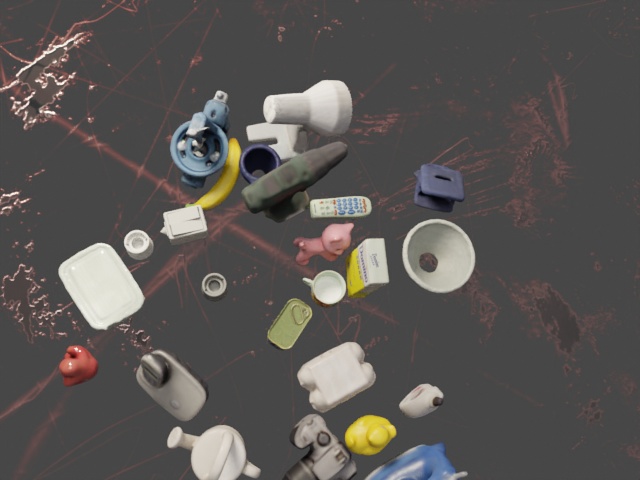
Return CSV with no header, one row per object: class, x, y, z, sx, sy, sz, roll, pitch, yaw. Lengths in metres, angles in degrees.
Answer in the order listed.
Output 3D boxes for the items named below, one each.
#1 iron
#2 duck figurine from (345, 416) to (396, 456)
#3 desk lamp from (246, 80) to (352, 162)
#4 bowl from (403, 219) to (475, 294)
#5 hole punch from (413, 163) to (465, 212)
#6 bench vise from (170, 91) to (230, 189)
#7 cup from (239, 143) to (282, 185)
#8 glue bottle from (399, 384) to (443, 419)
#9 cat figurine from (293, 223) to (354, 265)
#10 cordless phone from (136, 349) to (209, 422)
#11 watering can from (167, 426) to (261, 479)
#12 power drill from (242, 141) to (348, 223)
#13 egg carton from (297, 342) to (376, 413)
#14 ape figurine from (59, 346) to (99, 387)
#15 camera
iron,0.164,0.497,1.112,0.258,0.141,0.118,-23,80,-14
duck figurine,0.106,0.397,1.159,0.105,0.086,0.077,-12,77,-12
desk lamp,-0.048,-0.254,1.241,0.203,0.213,0.118,-12,77,-12
bowl,0.256,0.042,1.285,0.167,0.074,0.167,2,75,-9
hole punch,0.276,-0.128,1.325,0.109,0.091,0.101,11,74,-6
bench vise,-0.251,-0.233,1.199,0.121,0.219,0.207,1,75,-9
cup,-0.136,-0.140,1.258,0.092,0.095,0.118,11,74,-6
glue bottle,0.215,0.323,1.151,0.078,0.173,0.037,-42,85,-17
cat figurine,0.011,0.004,1.232,0.128,0.117,0.067,-10,77,-12
cordless phone,-0.281,0.271,1.077,0.147,0.185,0.094,39,73,3
watering can,-0.193,0.398,1.052,0.173,0.194,0.101,4,74,-8
power drill,-0.057,-0.115,1.205,0.230,0.208,0.075,-29,81,-15
egg carton,0.034,0.281,1.186,0.150,0.069,0.107,-27,81,-15
ape figurine,-0.471,0.244,1.101,0.076,0.092,0.078,23,73,-2
camera,-0.016,0.437,1.120,0.137,0.100,0.143,-38,84,-16
